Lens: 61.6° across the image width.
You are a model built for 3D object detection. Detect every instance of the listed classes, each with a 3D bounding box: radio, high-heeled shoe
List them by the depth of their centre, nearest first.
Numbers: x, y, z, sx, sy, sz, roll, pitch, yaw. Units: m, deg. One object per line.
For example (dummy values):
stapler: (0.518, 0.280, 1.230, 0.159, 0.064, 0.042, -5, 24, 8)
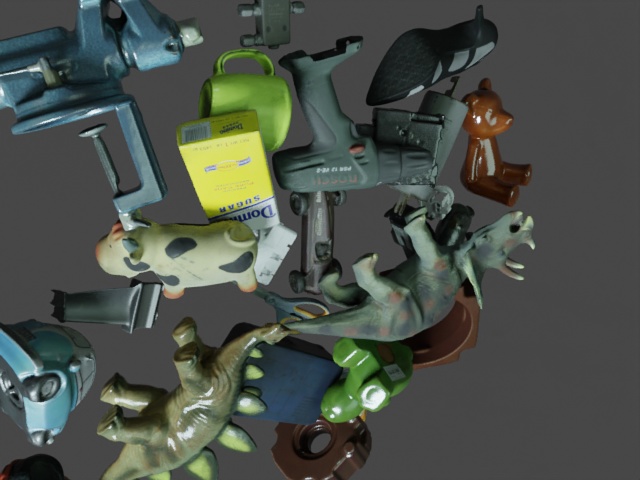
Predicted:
high-heeled shoe: (0.178, -0.274, 0.856, 0.249, 0.086, 0.145, -36, 164, 4)
radio: (-0.072, 0.225, 0.890, 0.229, 0.073, 0.131, 27, 93, -45)

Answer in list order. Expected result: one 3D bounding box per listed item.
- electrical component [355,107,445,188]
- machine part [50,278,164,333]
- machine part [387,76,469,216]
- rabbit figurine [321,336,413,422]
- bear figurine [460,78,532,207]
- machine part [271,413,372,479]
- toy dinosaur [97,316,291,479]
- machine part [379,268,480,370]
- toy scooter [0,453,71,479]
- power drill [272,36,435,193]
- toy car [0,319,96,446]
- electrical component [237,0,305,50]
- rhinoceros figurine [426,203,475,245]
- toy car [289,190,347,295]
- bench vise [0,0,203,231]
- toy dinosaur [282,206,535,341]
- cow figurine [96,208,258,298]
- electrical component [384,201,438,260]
electrical component: (0.116, -0.142, 0.820, 0.134, 0.058, 0.114, 4, 104, 0)
machine part: (-0.268, 0.084, 0.685, 0.139, 0.039, 0.084, 9, 112, -42)
machine part: (0.178, -0.153, 0.889, 0.079, 0.079, 0.243, 14, 104, -42)
rabbit figurine: (0.067, 0.231, 0.896, 0.159, 0.121, 0.170, -12, 147, -53)
bear figurine: (0.311, -0.176, 0.956, 0.120, 0.132, 0.195, -42, 140, -41)
machine part: (-0.001, 0.356, 0.949, 0.179, 0.180, 0.056, -42, 128, -14)
toy dinosaur: (-0.201, 0.256, 0.735, 0.471, 0.105, 0.198, -39, 117, 18)
machine part: (0.183, 0.141, 0.989, 0.202, 0.087, 0.200, -9, 126, -1)
toy scooter: (-0.374, 0.367, 0.718, 0.135, 0.075, 0.183, -31, 119, 12)
power drill: (0.038, -0.166, 0.737, 0.232, 0.086, 0.207, -14, 122, -3)
toy car: (-0.320, 0.159, 0.640, 0.103, 0.109, 0.161, -30, 139, -45)
electrical component: (-0.059, -0.274, 0.677, 0.094, 0.021, 0.063, -20, 123, -31)
rhinoceros figurine: (0.241, 0.020, 1.040, 0.112, 0.073, 0.190, -9, 116, -46)
toy car: (-0.002, -0.003, 0.844, 0.089, 0.053, 0.201, -13, 121, -30)
bench vise: (-0.210, -0.131, 0.550, 0.224, 0.129, 0.240, -22, 107, -20)
toy dinosaur: (0.137, 0.080, 0.832, 0.405, 0.131, 0.192, -36, 93, -5)
cow figurine: (-0.174, 0.013, 0.665, 0.195, 0.085, 0.127, -2, 143, -11)
electrical component: (0.168, -0.007, 0.960, 0.048, 0.075, 0.119, -42, 128, -13)
